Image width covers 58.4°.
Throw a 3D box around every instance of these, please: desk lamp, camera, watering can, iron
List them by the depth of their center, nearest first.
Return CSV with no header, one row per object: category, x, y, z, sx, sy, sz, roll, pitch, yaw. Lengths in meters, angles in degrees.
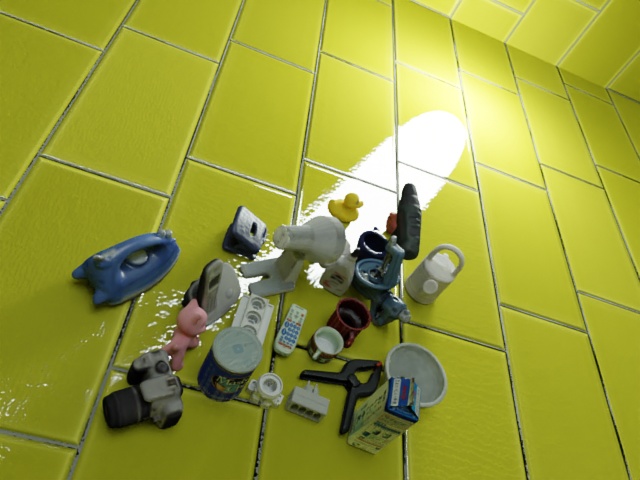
camera,-0.342,0.292,1.096,0.137,0.100,0.143,-10,58,-34
iron,-0.400,0.033,1.260,0.118,0.141,0.259,46,46,14
desk lamp,-0.062,0.034,1.390,0.204,0.213,0.117,-11,58,-35
watering can,0.320,0.090,1.561,0.101,0.194,0.173,20,46,-11

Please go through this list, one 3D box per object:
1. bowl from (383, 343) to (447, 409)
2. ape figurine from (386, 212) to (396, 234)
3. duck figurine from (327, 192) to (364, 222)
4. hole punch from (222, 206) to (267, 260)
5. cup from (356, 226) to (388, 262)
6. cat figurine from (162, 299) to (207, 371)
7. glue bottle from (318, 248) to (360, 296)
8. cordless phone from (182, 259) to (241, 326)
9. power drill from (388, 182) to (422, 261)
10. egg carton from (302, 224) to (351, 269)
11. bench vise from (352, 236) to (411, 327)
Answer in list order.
bowl,0.217,0.337,1.377,0.168,0.074,0.167,15,47,-16
ape figurine,0.240,-0.061,1.722,0.076,0.092,0.077,-26,67,-41
duck figurine,0.079,-0.106,1.678,0.105,0.086,0.077,15,47,-16
hole punch,-0.184,-0.020,1.459,0.101,0.091,0.108,20,46,-11
cup,0.135,0.025,1.588,0.092,0.095,0.118,22,45,-10
cat figurine,-0.281,0.192,1.203,0.067,0.117,0.128,30,44,-2
glue bottle,0.060,0.073,1.451,0.078,0.173,0.037,28,45,-4
cordless phone,-0.225,0.092,1.272,0.094,0.185,0.148,37,45,6
power drill,0.215,-0.019,1.588,0.076,0.208,0.229,14,47,-17
egg carton,0.014,0.006,1.558,0.107,0.069,0.150,-15,61,-37
bench vise,0.180,0.101,1.457,0.207,0.219,0.122,42,45,11
